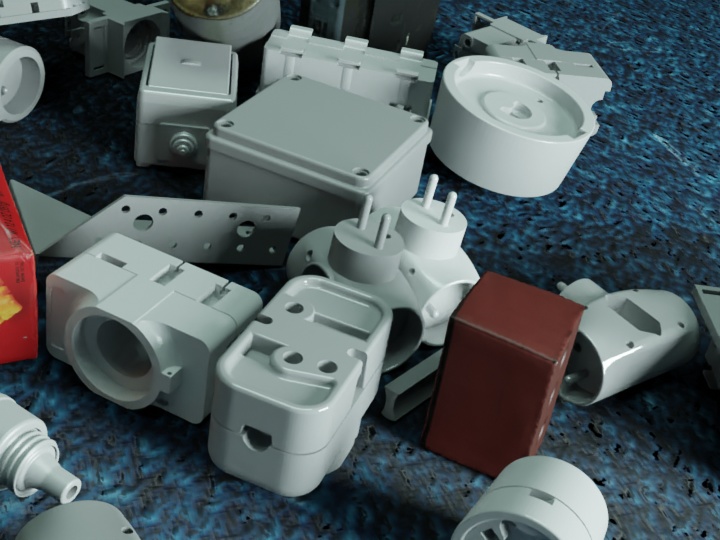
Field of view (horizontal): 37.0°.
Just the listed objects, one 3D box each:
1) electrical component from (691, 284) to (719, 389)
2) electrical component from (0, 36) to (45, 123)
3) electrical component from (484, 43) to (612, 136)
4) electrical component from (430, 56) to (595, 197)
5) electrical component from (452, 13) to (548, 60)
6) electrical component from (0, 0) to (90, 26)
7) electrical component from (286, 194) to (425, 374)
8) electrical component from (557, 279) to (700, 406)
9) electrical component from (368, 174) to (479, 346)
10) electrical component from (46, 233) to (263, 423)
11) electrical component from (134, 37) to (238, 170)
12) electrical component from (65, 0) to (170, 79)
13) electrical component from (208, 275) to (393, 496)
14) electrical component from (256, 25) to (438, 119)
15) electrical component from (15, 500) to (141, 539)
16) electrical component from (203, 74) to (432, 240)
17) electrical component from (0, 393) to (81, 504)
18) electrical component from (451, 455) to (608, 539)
[{"bbox_3d":[0.218,0.059,0.544,0.079,0.063,0.121,7,33,-5],"label":"electrical component"},{"bbox_3d":[-0.271,-0.113,0.674,0.074,0.052,0.138,21,34,16],"label":"electrical component"},{"bbox_3d":[0.140,-0.142,0.838,0.089,0.050,0.055,3,35,-12],"label":"electrical component"},{"bbox_3d":[0.099,-0.093,0.739,0.108,0.060,0.108,13,37,-10],"label":"electrical component"},{"bbox_3d":[0.115,-0.177,0.893,0.064,0.042,0.081,-26,47,-38],"label":"electrical component"},{"bbox_3d":[-0.284,-0.189,0.711,0.186,0.060,0.105,-9,17,-5],"label":"electrical component"},{"bbox_3d":[0.000,0.000,0.556,0.044,0.079,0.077,-6,36,-31],"label":"electrical component"},{"bbox_3d":[0.128,0.031,0.579,0.077,0.043,0.079,-15,41,-34],"label":"electrical component"},{"bbox_3d":[0.035,-0.013,0.585,0.043,0.079,0.077,-5,36,-31],"label":"electrical component"},{"bbox_3d":[-0.101,0.028,0.511,0.089,0.050,0.055,22,35,17],"label":"electrical component"},{"bbox_3d":[-0.113,-0.107,0.702,0.062,0.061,0.096,5,33,-9],"label":"electrical component"},{"bbox_3d":[-0.183,-0.178,0.807,0.064,0.042,0.081,27,36,27],"label":"electrical component"},{"bbox_3d":[-0.027,0.053,0.486,0.054,0.059,0.095,19,34,13],"label":"electrical component"},{"bbox_3d":[-0.009,-0.126,0.760,0.121,0.063,0.078,12,33,2],"label":"electrical component"},{"bbox_3d":[-0.077,0.121,0.384,0.079,0.043,0.077,-8,37,-26],"label":"electrical component"},{"bbox_3d":[-0.026,-0.068,0.672,0.109,0.056,0.108,21,34,16],"label":"electrical component"},{"bbox_3d":[-0.141,0.076,0.442,0.061,0.035,0.035,28,37,20],"label":"electrical component"},{"bbox_3d":[0.071,0.108,0.437,0.055,0.055,0.047,23,31,18],"label":"electrical component"}]
